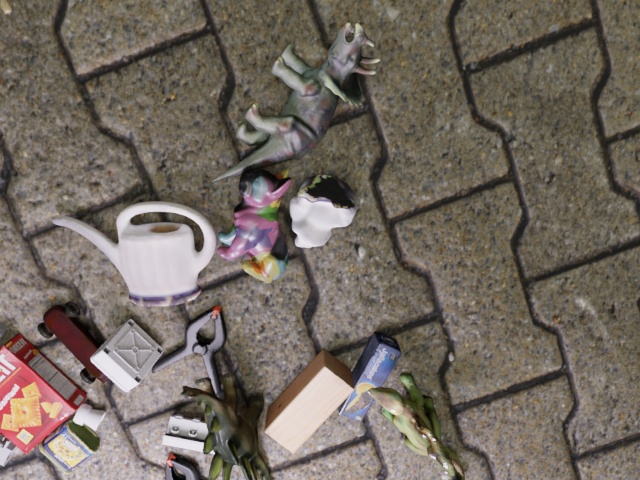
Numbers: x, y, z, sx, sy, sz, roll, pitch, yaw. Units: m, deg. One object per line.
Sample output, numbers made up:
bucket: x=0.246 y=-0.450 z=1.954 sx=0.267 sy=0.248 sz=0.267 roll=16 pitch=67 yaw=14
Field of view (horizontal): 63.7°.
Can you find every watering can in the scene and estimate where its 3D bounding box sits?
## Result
watering can: x=-0.379 y=0.030 z=1.079 sx=0.347 sy=0.105 sz=0.222 roll=-2 pitch=104 yaw=8

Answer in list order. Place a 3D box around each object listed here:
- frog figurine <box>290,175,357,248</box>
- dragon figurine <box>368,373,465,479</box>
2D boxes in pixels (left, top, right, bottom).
frog figurine: x=0.003 y=-0.055 z=1.090 sx=0.137 sy=0.126 sz=0.155 roll=2 pitch=140 yaw=-12
dragon figurine: x=0.243 y=0.450 z=1.133 sx=0.122 sy=0.244 sz=0.408 roll=-41 pitch=100 yaw=3
